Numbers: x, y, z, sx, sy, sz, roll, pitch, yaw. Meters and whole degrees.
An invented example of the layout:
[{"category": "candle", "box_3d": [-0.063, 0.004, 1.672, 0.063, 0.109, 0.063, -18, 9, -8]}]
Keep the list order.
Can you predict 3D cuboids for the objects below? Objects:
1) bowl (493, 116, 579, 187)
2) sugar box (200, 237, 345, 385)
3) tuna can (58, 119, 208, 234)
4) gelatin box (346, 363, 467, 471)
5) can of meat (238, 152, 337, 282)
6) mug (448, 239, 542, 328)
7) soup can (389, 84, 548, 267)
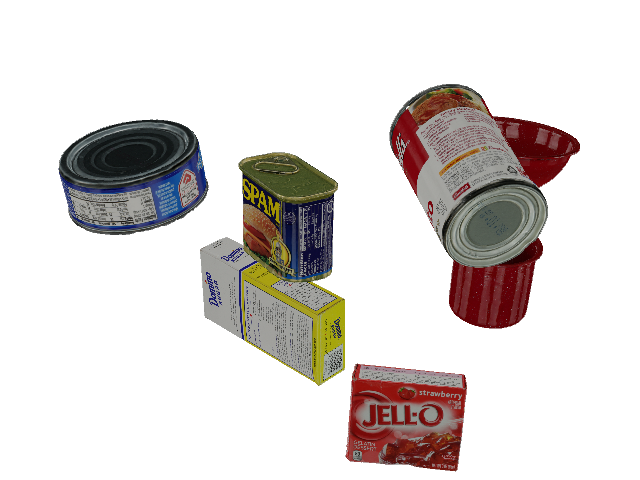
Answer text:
[{"category": "bowl", "box_3d": [0.220, -0.099, 1.257, 0.162, 0.055, 0.162, 5, 23, -2]}, {"category": "sugar box", "box_3d": [-0.051, 0.071, 1.112, 0.048, 0.093, 0.176, -27, 41, -36]}, {"category": "tuna can", "box_3d": [-0.112, -0.040, 0.641, 0.086, 0.034, 0.086, -6, 32, 3]}, {"category": "gelatin box", "box_3d": [0.067, 0.139, 0.835, 0.089, 0.073, 0.030, 5, 19, 4]}, {"category": "can of meat", "box_3d": [-0.029, -0.020, 0.932, 0.057, 0.084, 0.102, -14, 29, -28]}, {"category": "mug", "box_3d": [0.173, 0.031, 1.105, 0.093, 0.081, 0.117, -5, 31, -13]}, {"category": "soup can", "box_3d": [0.091, -0.041, 0.661, 0.068, 0.069, 0.102, 0, 41, -20]}]
